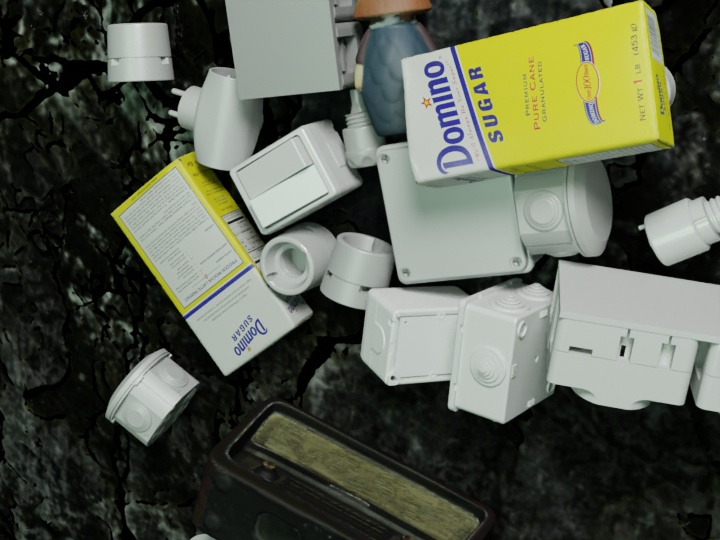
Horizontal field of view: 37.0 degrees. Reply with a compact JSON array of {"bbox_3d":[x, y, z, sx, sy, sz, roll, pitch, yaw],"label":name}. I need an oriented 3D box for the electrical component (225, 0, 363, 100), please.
[{"bbox_3d":[-0.051,-0.213,0.832,0.089,0.062,0.150,-1,104,25],"label":"electrical component"}]

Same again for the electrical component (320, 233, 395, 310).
[{"bbox_3d":[0.000,0.000,0.873,0.055,0.055,0.047,21,108,18],"label":"electrical component"}]

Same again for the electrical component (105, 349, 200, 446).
[{"bbox_3d":[-0.188,0.115,0.975,0.051,0.080,0.080,38,116,4],"label":"electrical component"}]

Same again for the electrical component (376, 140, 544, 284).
[{"bbox_3d":[0.077,-0.051,0.822,0.109,0.056,0.108,-6,102,26],"label":"electrical component"}]

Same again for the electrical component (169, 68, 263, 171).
[{"bbox_3d":[-0.125,-0.131,0.898,0.079,0.044,0.077,19,111,19],"label":"electrical component"}]

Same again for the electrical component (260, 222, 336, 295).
[{"bbox_3d":[-0.051,-0.008,0.896,0.055,0.047,0.055,7,106,23],"label":"electrical component"}]

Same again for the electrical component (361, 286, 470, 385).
[{"bbox_3d":[0.054,0.048,0.848,0.061,0.096,0.061,-140,53,-59],"label":"electrical component"}]

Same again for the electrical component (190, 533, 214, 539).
[{"bbox_3d":[-0.130,0.312,0.978,0.052,0.073,0.138,-1,128,13],"label":"electrical component"}]

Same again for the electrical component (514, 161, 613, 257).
[{"bbox_3d":[0.149,-0.048,0.778,0.051,0.080,0.080,-5,102,30],"label":"electrical component"}]

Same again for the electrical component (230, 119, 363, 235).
[{"bbox_3d":[-0.058,-0.072,0.875,0.096,0.061,0.061,-27,92,28],"label":"electrical component"}]

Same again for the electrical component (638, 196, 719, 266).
[{"bbox_3d":[0.239,-0.033,0.762,0.078,0.040,0.040,-25,93,28],"label":"electrical component"}]

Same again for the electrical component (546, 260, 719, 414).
[{"bbox_3d":[0.224,0.052,0.732,0.186,0.105,0.060,9,110,7],"label":"electrical component"}]

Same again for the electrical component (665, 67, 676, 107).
[{"bbox_3d":[0.194,-0.122,0.746,0.043,0.062,0.043,7,107,23],"label":"electrical component"}]

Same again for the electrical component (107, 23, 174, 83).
[{"bbox_3d":[-0.186,-0.183,0.907,0.055,0.055,0.047,3,101,24],"label":"electrical component"}]

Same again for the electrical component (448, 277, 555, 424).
[{"bbox_3d":[0.114,0.061,0.813,0.048,0.100,0.099,16,111,34],"label":"electrical component"}]

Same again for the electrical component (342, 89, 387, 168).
[{"bbox_3d":[0.003,-0.113,0.851,0.035,0.035,0.061,-6,99,26],"label":"electrical component"}]
